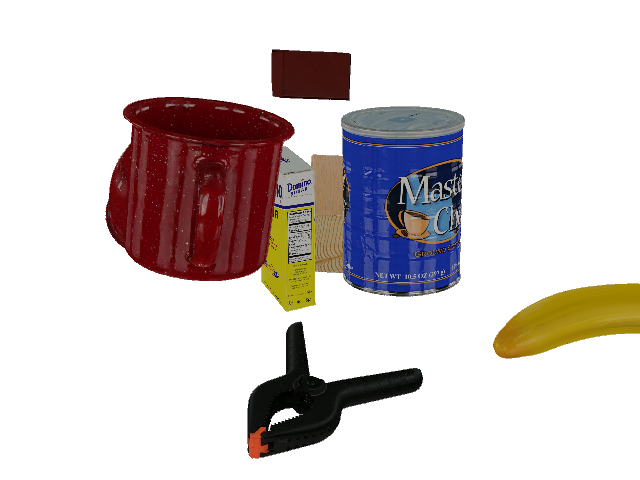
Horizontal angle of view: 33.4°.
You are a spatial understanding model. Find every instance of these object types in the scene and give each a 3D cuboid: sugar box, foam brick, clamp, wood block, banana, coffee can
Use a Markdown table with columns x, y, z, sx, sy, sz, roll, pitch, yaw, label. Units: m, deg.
| x | y | z | sx | sy | sz | roll | pitch | yaw | label |
| --- | --- | --- | --- | --- | --- | --- | --- | --- | --- |
| -0.041 | -0.014 | 1.275 | 0.048 | 0.176 | 0.093 | -12 | 25 | -20 | sugar box |
| -0.011 | -0.180 | 1.158 | 0.078 | 0.051 | 0.053 | 0 | 11 | -15 | foam brick |
| 0.000 | 0.158 | 1.084 | 0.165 | 0.036 | 0.209 | 15 | 30 | 21 | clamp |
| 0.030 | -0.041 | 1.529 | 0.091 | 0.090 | 0.206 | 3 | 28 | -3 | wood block |
| 0.221 | 0.060 | 0.779 | 0.197 | 0.037 | 0.069 | 2 | 34 | -3 | banana |
| 0.069 | -0.036 | 0.906 | 0.103 | 0.140 | 0.103 | -1 | 18 | 0 | coffee can |

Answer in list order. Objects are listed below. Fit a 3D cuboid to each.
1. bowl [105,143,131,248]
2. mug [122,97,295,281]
| x | y | z | sx | sy | sz | roll | pitch | yaw | label |
| --- | --- | --- | --- | --- | --- | --- | --- | --- | --- |
| -0.133 | -0.062 | 0.987 | 0.162 | 0.162 | 0.055 | 0 | -41 | 20 | bowl |
| -0.063 | -0.024 | 0.580 | 0.093 | 0.081 | 0.117 | 4 | 20 | -13 | mug |
